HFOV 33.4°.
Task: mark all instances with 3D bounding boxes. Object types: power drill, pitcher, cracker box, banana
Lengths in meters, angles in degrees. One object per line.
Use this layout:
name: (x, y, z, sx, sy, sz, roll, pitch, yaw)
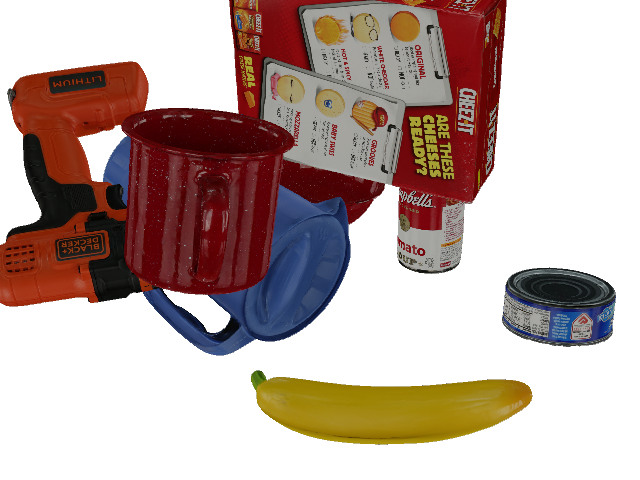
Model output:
power drill: (-0.154, -0.044, 0.789, 0.184, 0.188, 0.057, -8, -32, -9)
pitcher: (-0.105, -0.010, 1.019, 0.243, 0.145, 0.148, 33, 35, 33)
cracker box: (0.037, -0.135, 0.867, 0.214, 0.164, 0.072, 14, 39, 21)
banana: (0.039, 0.107, 0.709, 0.198, 0.037, 0.069, 3, 30, 14)

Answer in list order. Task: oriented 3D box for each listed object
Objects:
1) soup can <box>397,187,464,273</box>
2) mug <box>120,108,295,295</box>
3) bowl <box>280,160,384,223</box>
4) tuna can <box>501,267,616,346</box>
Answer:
soup can: (0.113, -0.026, 1.093, 0.068, 0.102, 0.068, 0, 27, 0)
mug: (-0.062, -0.017, 0.575, 0.093, 0.081, 0.117, 2, 21, -15)
bowl: (-0.008, -0.053, 1.249, 0.162, 0.055, 0.162, 6, 27, -3)
tuna can: (0.186, 0.050, 0.834, 0.086, 0.034, 0.086, 1, 19, -1)
